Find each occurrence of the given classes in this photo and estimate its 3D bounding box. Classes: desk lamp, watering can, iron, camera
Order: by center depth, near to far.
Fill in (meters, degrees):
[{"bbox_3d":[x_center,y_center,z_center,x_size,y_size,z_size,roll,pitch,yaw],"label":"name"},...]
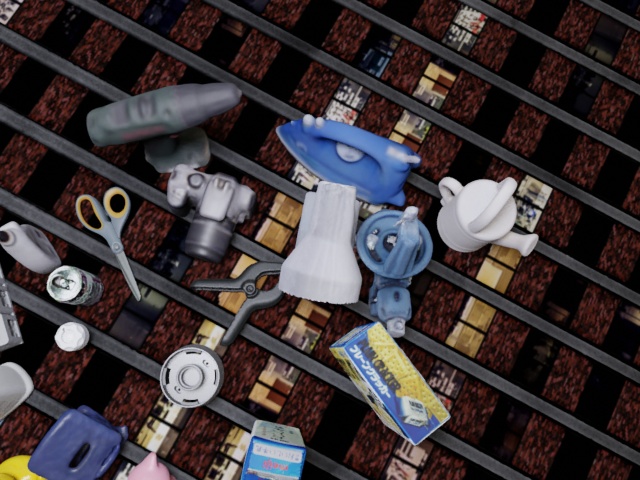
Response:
[{"bbox_3d":[0.008,0.003,0.881,0.118,0.213,0.203,10,79,-2],"label":"desk lamp"},{"bbox_3d":[0.270,-0.042,0.921,0.173,0.194,0.101,19,78,-1],"label":"watering can"},{"bbox_3d":[-0.187,-0.040,0.930,0.143,0.100,0.137,17,78,-1],"label":"camera"},{"bbox_3d":[0.045,-0.155,0.951,0.258,0.141,0.119,23,78,0],"label":"iron"}]

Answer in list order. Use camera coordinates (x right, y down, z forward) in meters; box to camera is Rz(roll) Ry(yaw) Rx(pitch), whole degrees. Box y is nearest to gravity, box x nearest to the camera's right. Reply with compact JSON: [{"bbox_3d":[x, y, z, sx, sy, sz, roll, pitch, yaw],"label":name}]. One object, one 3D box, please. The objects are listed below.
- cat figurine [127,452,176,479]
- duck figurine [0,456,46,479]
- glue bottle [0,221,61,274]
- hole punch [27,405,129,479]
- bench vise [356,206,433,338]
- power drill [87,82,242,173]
[{"bbox_3d":[-0.261,0.374,0.837,0.067,0.117,0.128,36,79,3],"label":"cat figurine"},{"bbox_3d":[-0.454,0.362,0.840,0.104,0.086,0.077,-13,81,-7],"label":"duck figurine"},{"bbox_3d":[-0.450,0.005,0.863,0.037,0.173,0.078,-32,83,-9],"label":"glue bottle"},{"bbox_3d":[-0.357,0.312,0.855,0.101,0.091,0.109,34,79,2],"label":"hole punch"},{"bbox_3d":[0.130,0.037,0.881,0.121,0.219,0.207,-17,81,-7],"label":"bench vise"},{"bbox_3d":[-0.231,-0.176,0.898,0.229,0.208,0.075,-12,80,-7],"label":"power drill"}]
